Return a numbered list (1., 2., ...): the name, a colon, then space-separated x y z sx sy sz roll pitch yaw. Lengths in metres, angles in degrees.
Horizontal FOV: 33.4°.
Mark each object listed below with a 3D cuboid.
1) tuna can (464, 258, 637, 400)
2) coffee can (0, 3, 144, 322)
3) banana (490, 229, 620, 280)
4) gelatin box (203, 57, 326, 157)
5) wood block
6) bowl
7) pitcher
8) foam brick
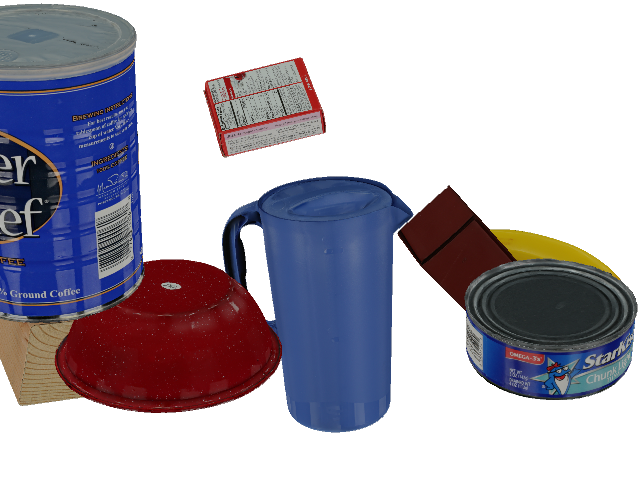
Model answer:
1. tuna can: 0.117 0.045 0.548 0.086 0.034 0.086 -3 28 2
2. coffee can: -0.146 -0.042 0.564 0.103 0.140 0.103 2 28 -1
3. banana: 0.217 0.022 1.078 0.198 0.037 0.069 11 47 26
4. gelatin box: -0.047 -0.110 0.886 0.089 0.073 0.030 -15 -43 -4
5. wood block: -0.258 0.045 0.984 0.090 0.091 0.206 -3 36 -33
6. bowl: -0.107 0.056 0.755 0.162 0.055 0.162 2 23 -1
7. pitcher: 0.001 0.065 1.073 0.144 0.243 0.149 -20 26 -36
8. foam brick: 0.103 0.012 0.759 0.078 0.051 0.053 43 9 -31
